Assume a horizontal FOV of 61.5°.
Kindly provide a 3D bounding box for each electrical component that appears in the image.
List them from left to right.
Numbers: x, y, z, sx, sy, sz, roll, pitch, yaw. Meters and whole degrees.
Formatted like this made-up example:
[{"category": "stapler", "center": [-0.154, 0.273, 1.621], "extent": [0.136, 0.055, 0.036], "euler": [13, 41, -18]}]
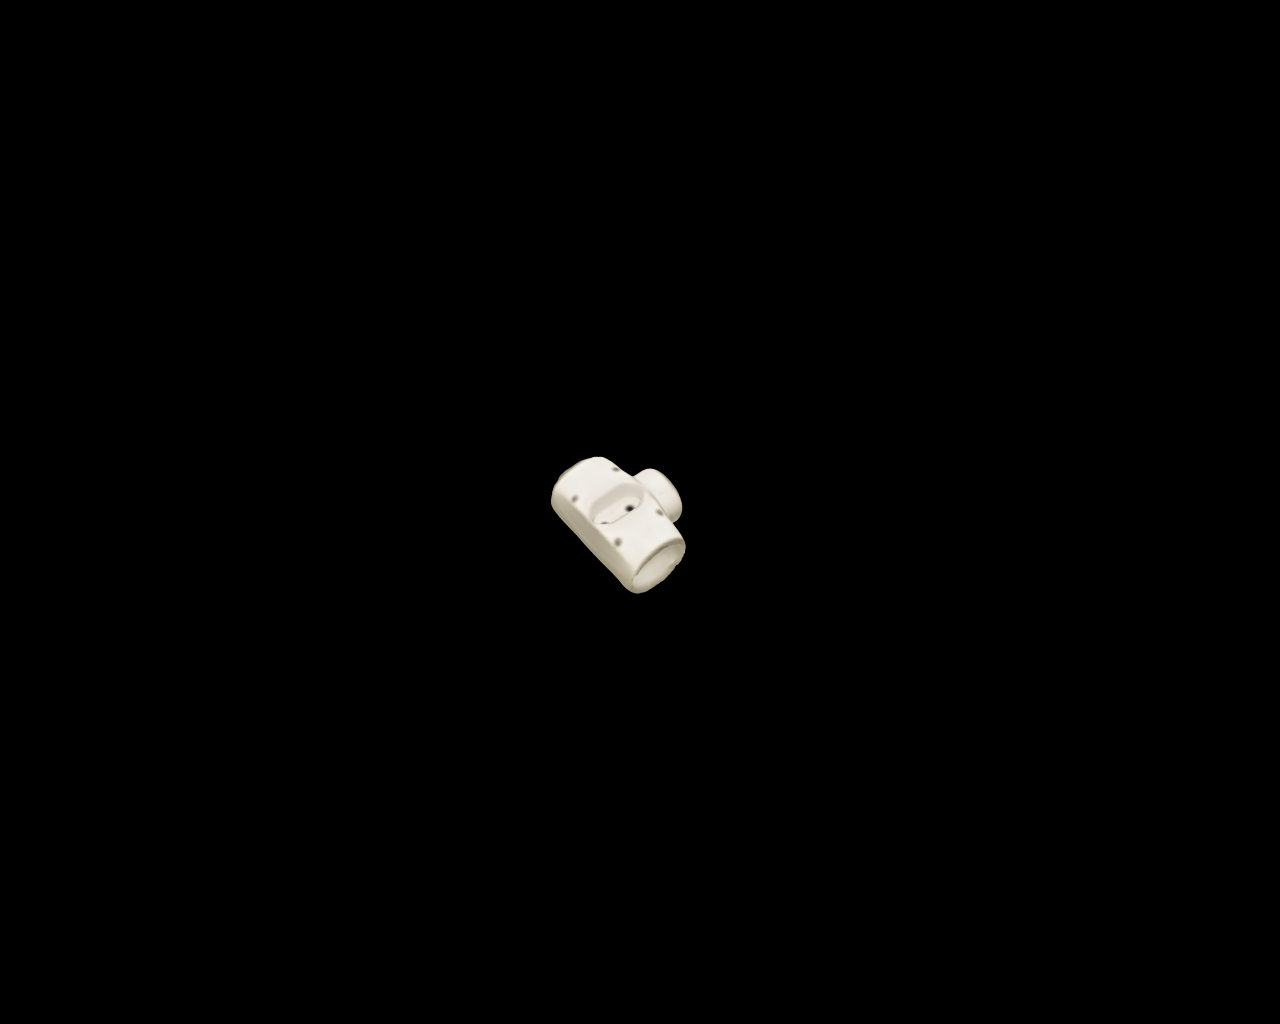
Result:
[{"category": "electrical component", "center": [0.001, -0.003, 0.650], "extent": [0.079, 0.077, 0.043], "euler": [-33, -28, -20]}]
